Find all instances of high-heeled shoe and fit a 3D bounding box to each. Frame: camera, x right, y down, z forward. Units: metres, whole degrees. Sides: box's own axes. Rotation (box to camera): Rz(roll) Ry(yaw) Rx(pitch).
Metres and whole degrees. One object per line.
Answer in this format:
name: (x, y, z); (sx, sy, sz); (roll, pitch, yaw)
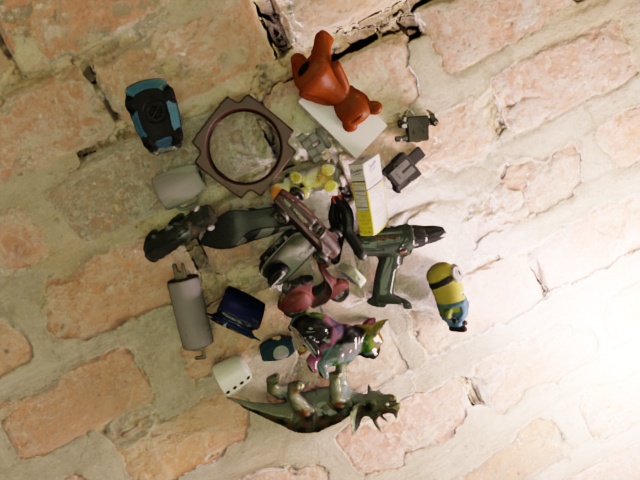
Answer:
high-heeled shoe: (-0.156, -0.034, 1.290); (0.249, 0.145, 0.086); (-15, 86, 25)

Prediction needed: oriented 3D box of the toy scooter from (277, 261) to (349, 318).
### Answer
toy scooter: (-0.019, 0.110, 1.289); (0.184, 0.075, 0.135); (-16, 132, -9)

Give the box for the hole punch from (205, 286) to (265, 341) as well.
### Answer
hole punch: (-0.192, 0.173, 1.279); (0.142, 0.116, 0.092); (30, 85, -10)

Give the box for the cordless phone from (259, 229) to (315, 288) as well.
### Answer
cordless phone: (-0.077, 0.044, 1.234); (0.088, 0.184, 0.146); (45, 91, -6)

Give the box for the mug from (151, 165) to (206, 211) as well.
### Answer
mug: (-0.314, -0.117, 1.237); (0.107, 0.081, 0.109); (-25, 128, 4)

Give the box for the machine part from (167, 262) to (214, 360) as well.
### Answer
machine part: (-0.308, 0.171, 1.280); (0.079, 0.079, 0.243); (-12, 98, -5)

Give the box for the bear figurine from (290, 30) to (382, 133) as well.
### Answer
bear figurine: (0.038, -0.337, 1.178); (0.195, 0.120, 0.132); (24, 50, -34)

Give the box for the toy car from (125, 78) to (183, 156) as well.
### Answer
toy car: (-0.361, -0.273, 1.198); (0.109, 0.103, 0.161); (-19, 104, -6)

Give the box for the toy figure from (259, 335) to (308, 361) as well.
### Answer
toy figure: (-0.072, 0.261, 1.332); (0.154, 0.058, 0.064); (-14, 138, -6)

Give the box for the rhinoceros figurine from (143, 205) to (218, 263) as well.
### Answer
rhinoceros figurine: (-0.323, -0.021, 1.235); (0.190, 0.112, 0.073); (-30, 98, 6)

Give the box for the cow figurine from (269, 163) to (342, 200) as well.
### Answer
cow figurine: (-0.034, -0.138, 1.269); (0.167, 0.098, 0.068); (-13, 105, 14)

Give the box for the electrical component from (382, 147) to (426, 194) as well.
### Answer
electrical component: (0.210, -0.176, 1.305); (0.119, 0.048, 0.074); (-38, 101, 1)

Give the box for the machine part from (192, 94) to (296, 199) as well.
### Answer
machine part: (-0.173, -0.214, 1.237); (0.201, 0.087, 0.201); (37, 93, -11)

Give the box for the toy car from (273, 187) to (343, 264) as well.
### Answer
toy car: (-0.024, -0.034, 1.215); (0.202, 0.053, 0.089); (48, 60, -22)

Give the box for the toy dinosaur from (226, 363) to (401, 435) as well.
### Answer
toy dinosaur: (-0.011, 0.412, 1.326); (0.405, 0.131, 0.192); (-11, 98, -2)

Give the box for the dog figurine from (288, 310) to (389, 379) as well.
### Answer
dog figurine: (0.055, 0.223, 1.292); (0.219, 0.108, 0.191); (-28, 94, -24)

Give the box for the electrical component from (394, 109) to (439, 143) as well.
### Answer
electrical component: (0.233, -0.274, 1.294); (0.102, 0.045, 0.078); (0, 97, -7)

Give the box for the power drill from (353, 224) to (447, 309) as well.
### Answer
power drill: (0.195, 0.064, 1.321); (0.232, 0.086, 0.207); (1, 102, -5)

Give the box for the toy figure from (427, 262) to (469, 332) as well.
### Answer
toy figure: (0.324, 0.142, 1.346); (0.089, 0.082, 0.180); (-14, 102, -7)
